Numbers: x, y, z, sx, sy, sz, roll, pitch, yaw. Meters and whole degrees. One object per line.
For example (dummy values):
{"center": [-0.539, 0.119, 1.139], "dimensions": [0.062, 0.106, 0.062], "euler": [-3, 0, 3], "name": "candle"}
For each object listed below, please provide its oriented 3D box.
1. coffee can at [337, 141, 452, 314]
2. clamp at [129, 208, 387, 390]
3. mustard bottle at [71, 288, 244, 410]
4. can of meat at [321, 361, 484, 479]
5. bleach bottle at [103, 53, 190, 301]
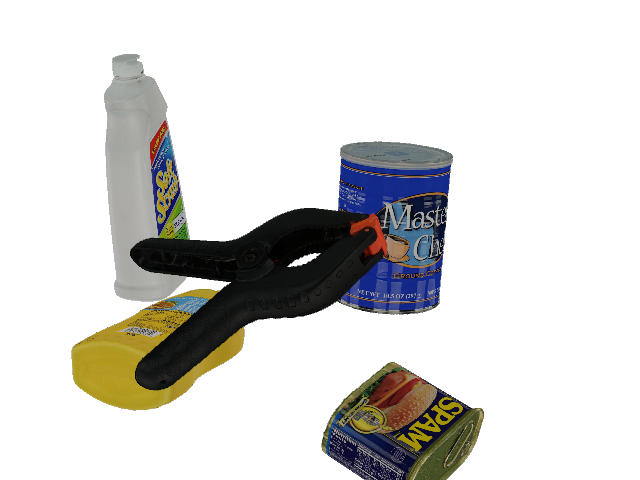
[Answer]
{"center": [0.065, -0.014, 0.988], "dimensions": [0.103, 0.140, 0.103], "euler": [3, 15, -1], "name": "coffee can"}
{"center": [-0.043, 0.030, 0.656], "dimensions": [0.171, 0.120, 0.039], "euler": [-14, -40, 14], "name": "clamp"}
{"center": [-0.120, 0.083, 0.916], "dimensions": [0.096, 0.058, 0.191], "euler": [6, 17, 24], "name": "mustard bottle"}
{"center": [0.063, 0.148, 0.823], "dimensions": [0.084, 0.057, 0.101], "euler": [29, 39, 28], "name": "can of meat"}
{"center": [-0.190, -0.068, 1.125], "dimensions": [0.068, 0.251, 0.102], "euler": [4, 26, 19], "name": "bleach bottle"}
